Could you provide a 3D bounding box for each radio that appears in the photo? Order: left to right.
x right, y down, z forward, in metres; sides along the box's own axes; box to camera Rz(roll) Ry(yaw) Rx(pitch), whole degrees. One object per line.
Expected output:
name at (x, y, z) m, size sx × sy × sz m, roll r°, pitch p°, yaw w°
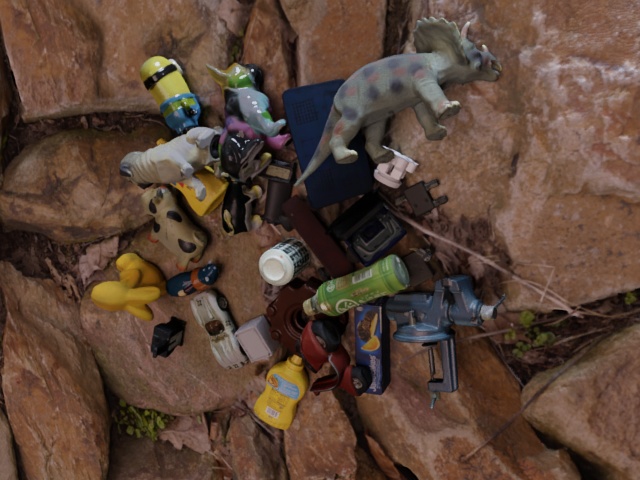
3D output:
radio at (0.018, -0.185, 1.029) m, size 0.131 × 0.073 × 0.229 m, roll -14°, pitch 100°, yaw 6°

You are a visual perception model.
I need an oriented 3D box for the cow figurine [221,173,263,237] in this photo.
cow figurine at (-0.173, -0.094, 1.131) m, size 0.068 × 0.098 × 0.167 m, roll 8°, pitch 107°, yaw 26°

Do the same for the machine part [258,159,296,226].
machine part at (-0.092, -0.100, 1.131) m, size 0.084 × 0.039 × 0.138 m, roll 10°, pitch 106°, yaw 11°

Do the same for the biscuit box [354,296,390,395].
biscuit box at (0.110, 0.218, 1.118) m, size 0.059 × 0.063 × 0.202 m, roll 3°, pitch 104°, yaw 22°

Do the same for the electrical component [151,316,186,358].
electrical component at (-0.374, 0.241, 1.287) m, size 0.048 × 0.119 × 0.074 m, roll 19°, pitch 112°, yaw 16°

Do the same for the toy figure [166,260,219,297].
toy figure at (-0.290, 0.092, 1.247) m, size 0.155 × 0.057 × 0.064 m, roll -18°, pitch 74°, yaw 28°

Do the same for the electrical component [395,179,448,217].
electrical component at (0.192, -0.077, 1.030) m, size 0.094 × 0.021 × 0.063 m, roll -25°, pitch 94°, yaw 25°

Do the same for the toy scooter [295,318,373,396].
toy scooter at (0.009, 0.255, 1.106) m, size 0.135 × 0.075 × 0.184 m, roll -37°, pitch 90°, yaw 32°

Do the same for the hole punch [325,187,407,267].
hole punch at (0.091, -0.023, 1.030) m, size 0.142 × 0.116 × 0.092 m, roll -43°, pitch 110°, yaw 7°

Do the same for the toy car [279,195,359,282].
toy car at (-0.002, -0.003, 1.110) m, size 0.089 × 0.053 × 0.202 m, roll -39°, pitch 86°, yaw 10°

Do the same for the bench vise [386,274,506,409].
bench vise at (0.233, 0.187, 1.020) m, size 0.224 × 0.129 × 0.240 m, roll -4°, pitch 92°, yaw 27°

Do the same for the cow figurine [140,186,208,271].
cow figurine at (-0.334, -0.041, 1.217) m, size 0.195 × 0.085 × 0.127 m, roll 45°, pitch 121°, yaw 8°

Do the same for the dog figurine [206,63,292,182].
dog figurine at (-0.166, -0.247, 1.069) m, size 0.191 × 0.108 × 0.219 m, roll -42°, pitch 75°, yaw 2°

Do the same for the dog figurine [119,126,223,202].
dog figurine at (-0.306, -0.179, 1.115) m, size 0.191 × 0.172 × 0.121 m, roll 16°, pitch 143°, yaw 22°

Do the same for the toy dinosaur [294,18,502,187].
toy dinosaur at (0.110, -0.244, 0.925) m, size 0.405 × 0.131 × 0.192 m, roll -18°, pitch 72°, yaw 15°

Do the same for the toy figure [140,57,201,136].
toy figure at (-0.311, -0.301, 1.136) m, size 0.082 × 0.089 × 0.180 m, roll -23°, pitch 92°, yaw 17°

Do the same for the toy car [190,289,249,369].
toy car at (-0.233, 0.211, 1.257) m, size 0.073 × 0.056 × 0.201 m, roll -24°, pitch 94°, yaw 25°

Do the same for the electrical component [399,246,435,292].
electrical component at (0.180, 0.053, 1.057) m, size 0.102 × 0.045 × 0.078 m, roll -26°, pitch 92°, yaw 26°

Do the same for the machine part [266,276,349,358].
machine part at (-0.029, 0.169, 1.165) m, size 0.180 × 0.056 × 0.179 m, roll 5°, pitch 105°, yaw 19°

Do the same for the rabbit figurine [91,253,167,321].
rabbit figurine at (-0.448, 0.126, 1.258) m, size 0.162 × 0.173 × 0.121 m, roll 30°, pitch 109°, yaw 17°
